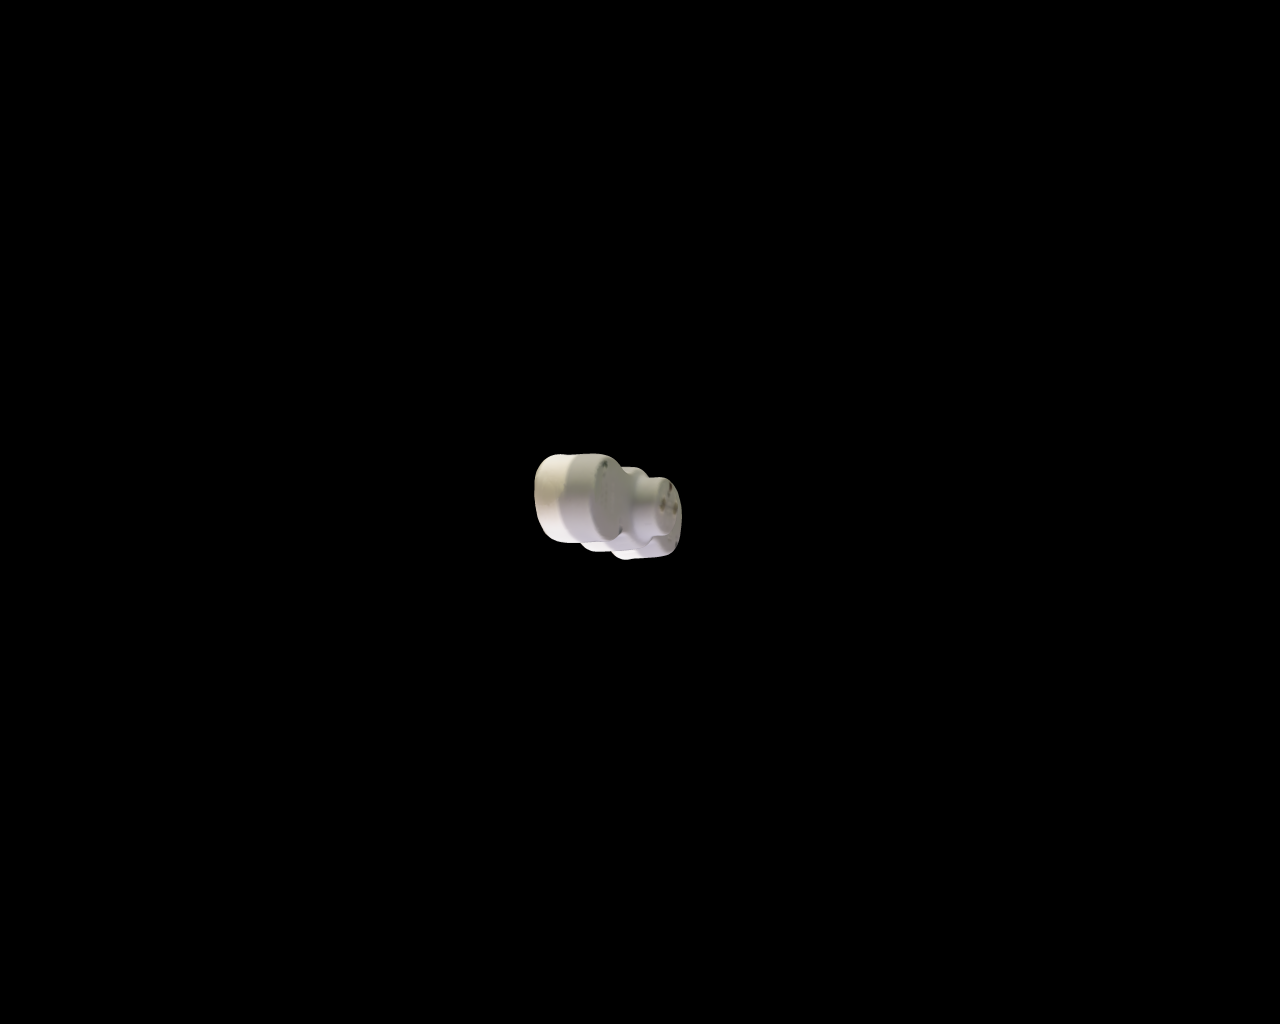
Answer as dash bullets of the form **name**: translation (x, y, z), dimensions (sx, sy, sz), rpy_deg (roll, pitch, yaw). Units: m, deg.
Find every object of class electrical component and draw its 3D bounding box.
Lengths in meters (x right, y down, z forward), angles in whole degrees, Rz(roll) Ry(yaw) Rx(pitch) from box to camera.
- **electrical component**: translation (0.001, -0.003, 0.650), dimensions (0.074, 0.052, 0.138), rpy_deg (-4, -10, 23)
